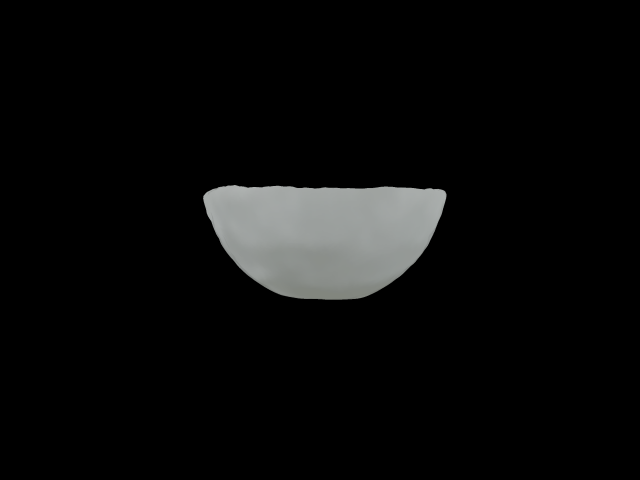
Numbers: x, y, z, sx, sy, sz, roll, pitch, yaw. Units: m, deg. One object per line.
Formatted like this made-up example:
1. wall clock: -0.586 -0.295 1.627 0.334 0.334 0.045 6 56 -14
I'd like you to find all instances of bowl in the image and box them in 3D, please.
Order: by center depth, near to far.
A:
1. bowl: 0.004 0.001 0.400 0.167 0.075 0.167 0 3 0
